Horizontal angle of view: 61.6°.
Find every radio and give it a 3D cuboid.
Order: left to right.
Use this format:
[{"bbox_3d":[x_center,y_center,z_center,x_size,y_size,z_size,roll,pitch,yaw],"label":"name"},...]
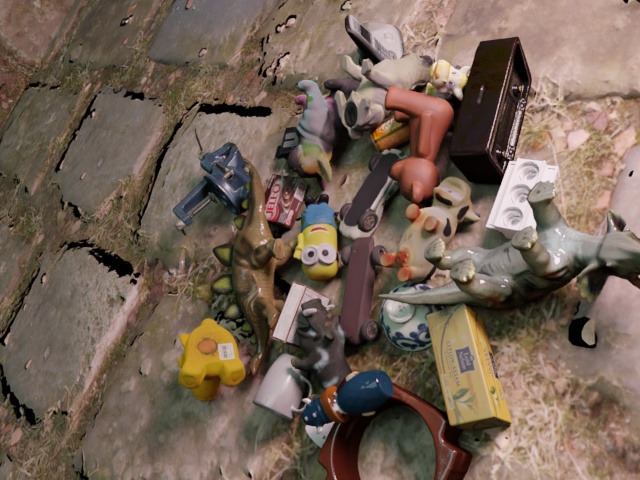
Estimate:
[{"bbox_3d":[0.300,-0.217,0.929,0.073,0.131,0.229,9,74,37],"label":"radio"}]

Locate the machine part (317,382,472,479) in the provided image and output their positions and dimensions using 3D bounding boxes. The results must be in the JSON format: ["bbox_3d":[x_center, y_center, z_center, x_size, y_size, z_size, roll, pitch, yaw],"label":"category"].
[{"bbox_3d":[0.112,0.334,0.826,0.202,0.087,0.201,22,82,41],"label":"machine part"}]

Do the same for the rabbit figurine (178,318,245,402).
[{"bbox_3d":[-0.234,0.249,1.072,0.162,0.122,0.173,58,148,39],"label":"rabbit figurine"}]

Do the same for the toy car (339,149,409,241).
[{"bbox_3d":[0.106,-0.090,1.054,0.074,0.056,0.201,26,83,46],"label":"toy car"}]

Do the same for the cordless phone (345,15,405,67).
[{"bbox_3d":[0.102,-0.429,1.136,0.089,0.184,0.146,-19,59,32],"label":"cordless phone"}]

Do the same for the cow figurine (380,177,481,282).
[{"bbox_3d":[0.199,-0.017,0.925,0.086,0.127,0.194,36,105,39],"label":"cow figurine"}]

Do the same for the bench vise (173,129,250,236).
[{"bbox_3d":[-0.261,-0.121,1.269,0.224,0.128,0.240,40,75,20],"label":"bench vise"}]

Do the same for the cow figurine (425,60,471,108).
[{"bbox_3d":[0.241,-0.277,0.975,0.098,0.167,0.068,18,100,7],"label":"cow figurine"}]

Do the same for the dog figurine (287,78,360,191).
[{"bbox_3d":[0.019,-0.221,1.145,0.192,0.108,0.219,-7,84,-13],"label":"dog figurine"}]

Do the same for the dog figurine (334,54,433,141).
[{"bbox_3d":[0.141,-0.289,1.082,0.121,0.190,0.172,49,135,46],"label":"dog figurine"}]

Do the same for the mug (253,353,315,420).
[{"bbox_3d":[-0.058,0.266,0.982,0.110,0.080,0.107,1,60,40],"label":"mug"}]

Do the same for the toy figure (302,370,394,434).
[{"bbox_3d":[0.040,0.249,0.826,0.154,0.057,0.064,-31,46,26],"label":"toy figure"}]

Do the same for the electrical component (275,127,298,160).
[{"bbox_3d":[-0.062,-0.219,1.238,0.119,0.047,0.075,3,69,34],"label":"electrical component"}]

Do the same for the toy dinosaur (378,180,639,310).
[{"bbox_3d":[0.295,0.047,0.801,0.405,0.192,0.131,-28,33,43],"label":"toy dinosaur"}]

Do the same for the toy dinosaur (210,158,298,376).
[{"bbox_3d":[-0.134,0.039,1.112,0.199,0.105,0.471,-7,71,34],"label":"toy dinosaur"}]

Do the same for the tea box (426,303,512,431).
[{"bbox_3d":[0.223,0.192,0.809,0.068,0.098,0.170,-24,58,25],"label":"tea box"}]

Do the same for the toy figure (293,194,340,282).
[{"bbox_3d":[0.002,-0.004,1.070,0.082,0.089,0.180,-21,50,22],"label":"toy figure"}]

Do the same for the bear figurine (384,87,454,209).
[{"bbox_3d":[0.168,-0.160,0.976,0.132,0.120,0.195,19,95,23],"label":"bear figurine"}]

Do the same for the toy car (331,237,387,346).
[{"bbox_3d":[0.074,0.093,0.989,0.089,0.053,0.202,-6,69,44],"label":"toy car"}]

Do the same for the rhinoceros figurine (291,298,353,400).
[{"bbox_3d":[0.008,0.196,0.939,0.112,0.073,0.190,-38,65,37],"label":"rhinoceros figurine"}]
